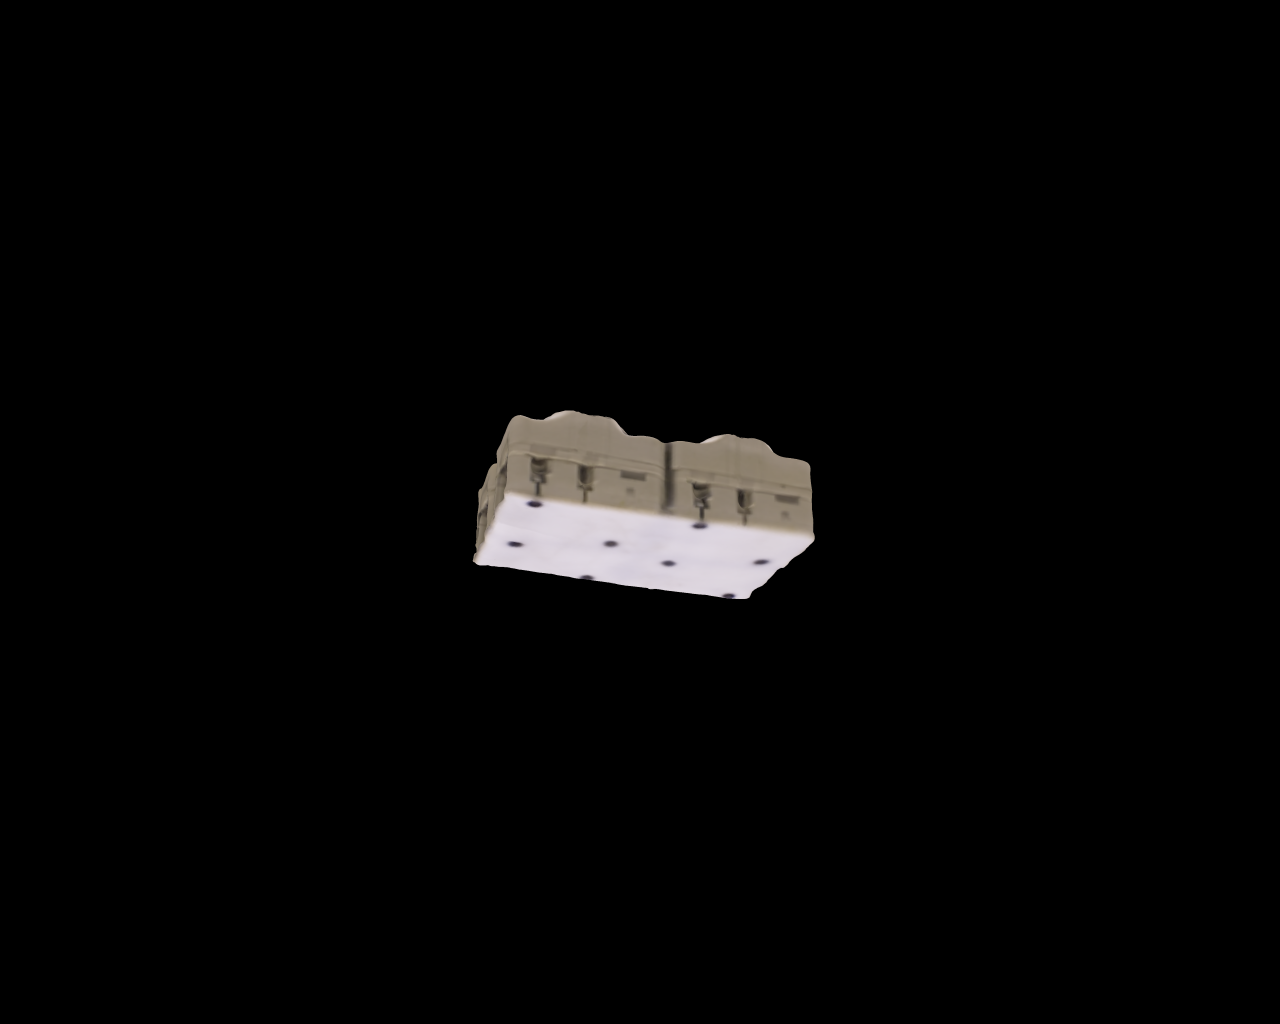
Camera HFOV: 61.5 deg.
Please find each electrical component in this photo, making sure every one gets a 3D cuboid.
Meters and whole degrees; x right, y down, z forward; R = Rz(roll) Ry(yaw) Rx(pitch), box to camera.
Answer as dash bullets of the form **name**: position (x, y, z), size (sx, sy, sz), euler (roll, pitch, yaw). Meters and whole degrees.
- **electrical component**: position (0.001, -0.003, 0.650), size (0.186, 0.060, 0.105), euler (8, -28, -16)
